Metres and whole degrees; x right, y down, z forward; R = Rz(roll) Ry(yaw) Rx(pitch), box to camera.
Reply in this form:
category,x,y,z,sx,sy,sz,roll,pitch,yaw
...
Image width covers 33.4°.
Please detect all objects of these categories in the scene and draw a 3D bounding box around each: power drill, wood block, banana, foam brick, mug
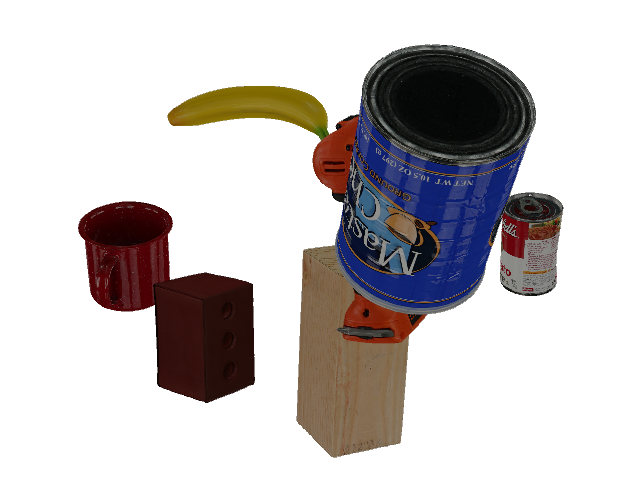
category,x,y,z,sx,sy,sz,roll,pitch,yaw
power drill,0.054,-0.020,0.903,0.057,0.188,0.184,0,18,27
wood block,0.035,0.115,1.150,0.090,0.206,0.091,-7,21,-26
banana,-0.073,-0.148,1.203,0.198,0.037,0.069,8,42,17
foam brick,-0.082,0.067,0.762,0.051,0.078,0.052,10,17,39
mug,-0.196,0.024,1.068,0.093,0.081,0.117,6,31,7

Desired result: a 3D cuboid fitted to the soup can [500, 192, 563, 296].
category,x,y,z,sx,sy,sz,roll,pitch,yaw
soup can,0.243,0.004,1.235,0.068,0.102,0.068,-2,30,1

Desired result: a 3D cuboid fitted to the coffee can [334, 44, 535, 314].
category,x,y,z,sx,sy,sz,roll,pitch,yaw
coffee can,0.067,-0.036,0.668,0.102,0.103,0.140,0,-41,-8
